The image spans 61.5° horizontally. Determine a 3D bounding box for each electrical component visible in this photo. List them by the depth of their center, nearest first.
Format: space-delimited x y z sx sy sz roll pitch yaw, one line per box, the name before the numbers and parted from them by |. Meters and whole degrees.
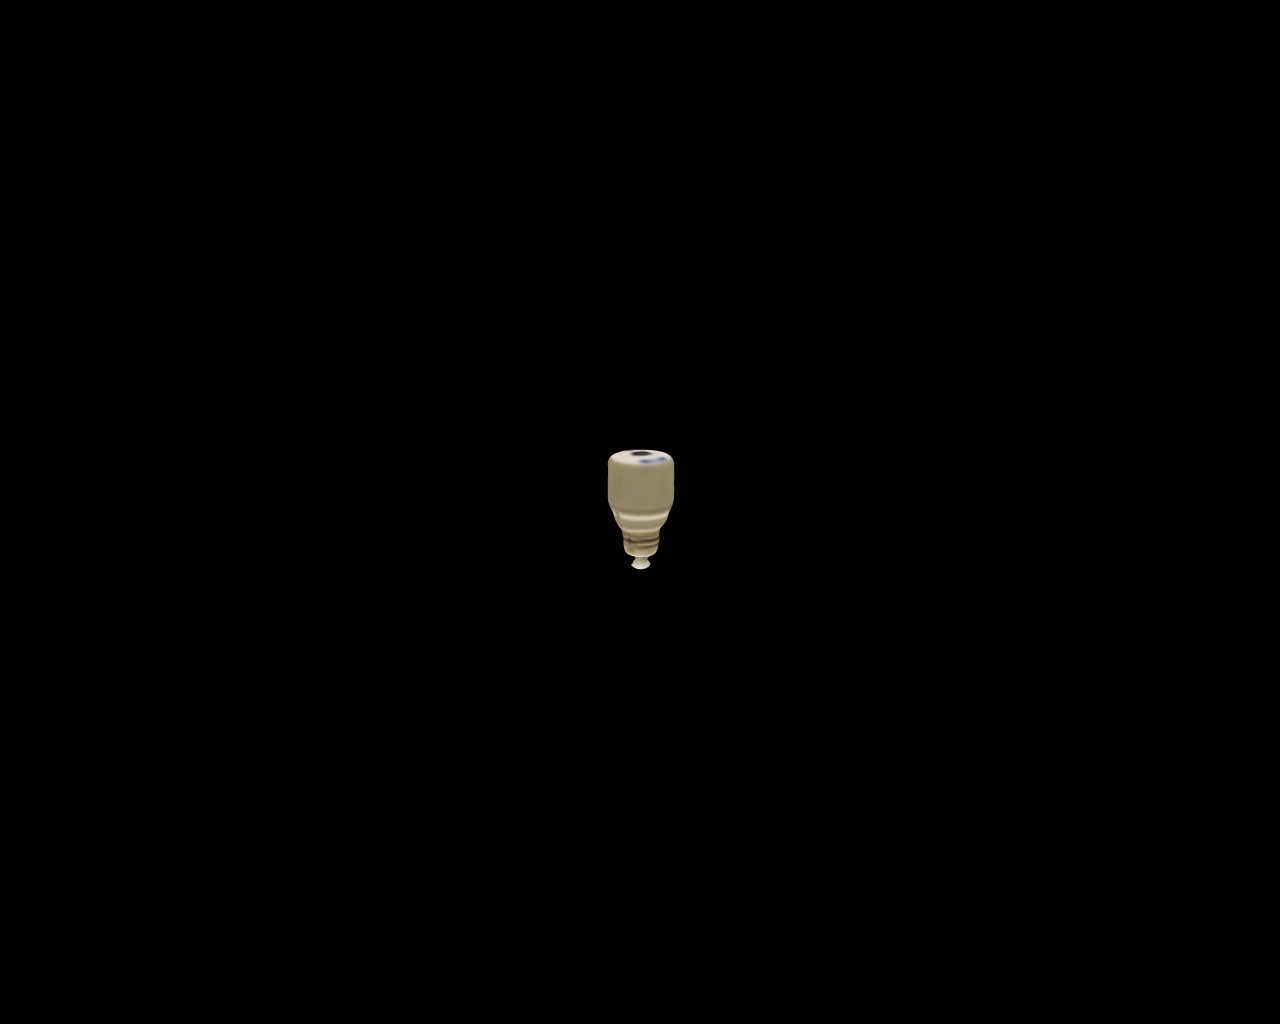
electrical component | 0.001 -0.003 0.650 0.040 0.078 0.040 0 16 0
